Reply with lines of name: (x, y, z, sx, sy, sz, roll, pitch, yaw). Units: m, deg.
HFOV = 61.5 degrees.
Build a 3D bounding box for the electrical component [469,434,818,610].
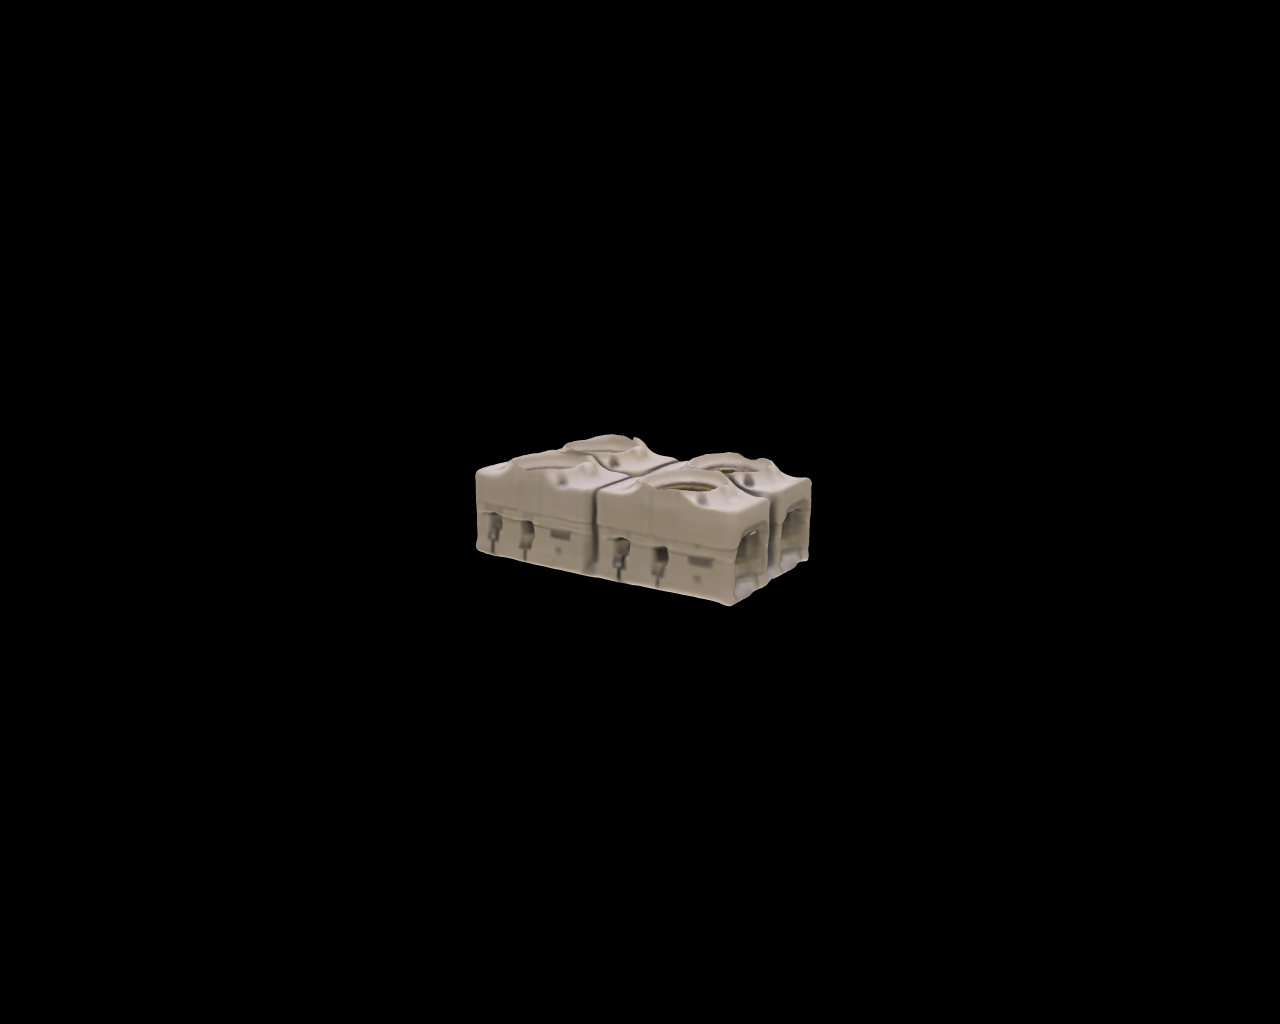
electrical component: (0.001, -0.003, 0.650, 0.186, 0.060, 0.105, 10, 18, 33)
